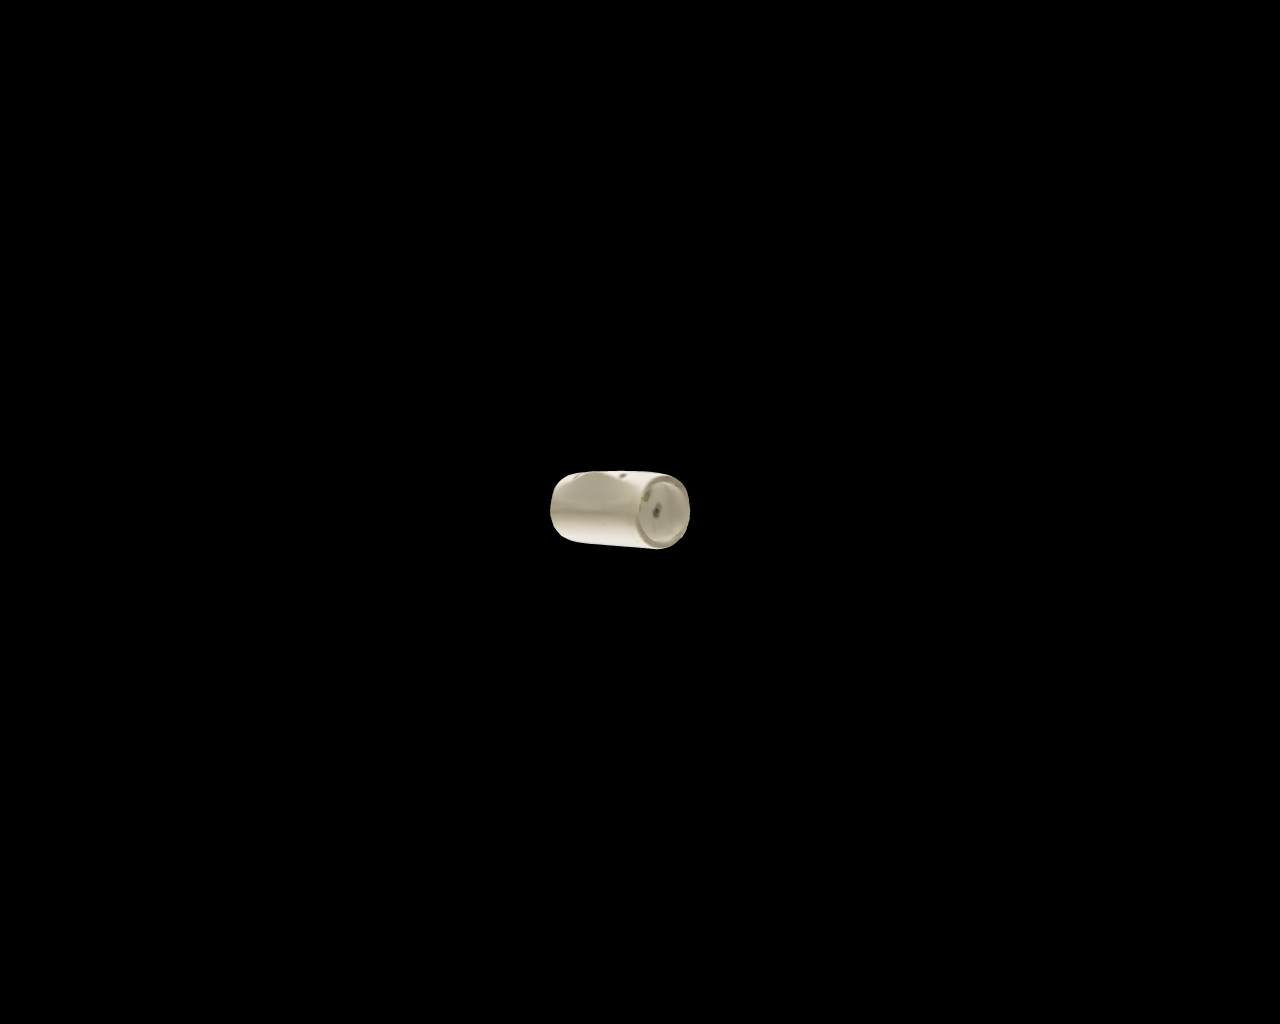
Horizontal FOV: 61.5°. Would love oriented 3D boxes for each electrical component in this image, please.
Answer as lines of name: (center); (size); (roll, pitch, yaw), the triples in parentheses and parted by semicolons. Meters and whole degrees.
electrical component: (0.001, -0.003, 0.650); (0.079, 0.043, 0.077); (-2, 3, -43)
